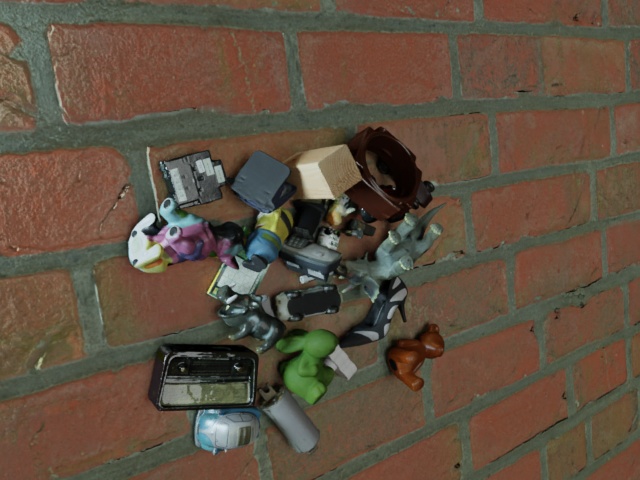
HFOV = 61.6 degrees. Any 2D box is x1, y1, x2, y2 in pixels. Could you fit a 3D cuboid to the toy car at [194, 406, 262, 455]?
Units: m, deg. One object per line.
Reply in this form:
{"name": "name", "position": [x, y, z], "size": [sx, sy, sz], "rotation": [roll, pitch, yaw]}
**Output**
{"name": "toy car", "position": [-0.198, 0.433, 1.225], "size": [0.161, 0.103, 0.109], "rotation": [8, 90, -30]}

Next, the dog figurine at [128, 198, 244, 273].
{"name": "dog figurine", "position": [-0.270, 0.015, 1.149], "size": [0.191, 0.108, 0.219], "rotation": [-37, 144, 17]}

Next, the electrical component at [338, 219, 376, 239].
{"name": "electrical component", "position": [0.096, -0.026, 1.385], "size": [0.078, 0.102, 0.045], "rotation": [23, 87, -23]}

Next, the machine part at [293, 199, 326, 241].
{"name": "machine part", "position": [-0.029, -0.058, 1.291], "size": [0.084, 0.039, 0.139], "rotation": [8, 48, 1]}

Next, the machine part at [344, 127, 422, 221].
{"name": "machine part", "position": [0.153, -0.167, 1.337], "size": [0.201, 0.087, 0.201], "rotation": [36, 53, -18]}

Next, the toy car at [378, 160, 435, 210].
{"name": "toy car", "position": [0.239, -0.172, 1.488], "size": [0.202, 0.053, 0.089], "rotation": [47, 72, -21]}

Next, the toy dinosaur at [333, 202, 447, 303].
{"name": "toy dinosaur", "position": [0.208, 0.035, 1.439], "size": [0.405, 0.192, 0.131], "rotation": [-29, 77, -42]}

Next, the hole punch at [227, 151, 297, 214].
{"name": "hole punch", "position": [-0.126, -0.121, 1.220], "size": [0.116, 0.142, 0.092], "rotation": [-53, 162, -11]}

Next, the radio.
{"name": "radio", "position": [-0.253, 0.302, 1.197], "size": [0.229, 0.073, 0.131], "rotation": [9, 89, -33]}

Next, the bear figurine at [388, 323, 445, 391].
{"name": "bear figurine", "position": [0.293, 0.323, 1.514], "size": [0.196, 0.132, 0.120], "rotation": [-16, 104, -24]}

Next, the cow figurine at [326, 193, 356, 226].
{"name": "cow figurine", "position": [0.054, -0.119, 1.369], "size": [0.098, 0.068, 0.167], "rotation": [-2, 94, -37]}

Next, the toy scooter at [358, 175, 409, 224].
{"name": "toy scooter", "position": [0.159, -0.113, 1.428], "size": [0.184, 0.075, 0.135], "rotation": [-5, 69, -44]}

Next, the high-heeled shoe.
{"name": "high-heeled shoe", "position": [0.140, 0.187, 1.441], "size": [0.249, 0.086, 0.145], "rotation": [-19, 92, -28]}

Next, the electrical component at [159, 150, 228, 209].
{"name": "electrical component", "position": [-0.270, -0.131, 1.168], "size": [0.134, 0.058, 0.114], "rotation": [-19, 105, -30]}

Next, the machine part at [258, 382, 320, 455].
{"name": "machine part", "position": [-0.072, 0.439, 1.318], "size": [0.079, 0.079, 0.243], "rotation": [-43, 113, -23]}

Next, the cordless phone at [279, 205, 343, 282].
{"name": "cordless phone", "position": [-0.002, -0.004, 1.303], "size": [0.184, 0.147, 0.088], "rotation": [-62, 157, -23]}

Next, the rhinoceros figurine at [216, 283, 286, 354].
{"name": "rhinoceros figurine", "position": [-0.161, 0.175, 1.219], "size": [0.190, 0.073, 0.112], "rotation": [40, 105, -22]}

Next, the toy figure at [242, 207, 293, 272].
{"name": "toy figure", "position": [-0.120, -0.003, 1.235], "size": [0.089, 0.082, 0.180], "rotation": [61, 33, -42]}

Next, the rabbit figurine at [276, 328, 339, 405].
{"name": "rabbit figurine", "position": [-0.021, 0.277, 1.303], "size": [0.121, 0.159, 0.170], "rotation": [-25, 143, -63]}

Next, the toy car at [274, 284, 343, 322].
{"name": "toy car", "position": [-0.024, 0.155, 1.338], "size": [0.201, 0.056, 0.073], "rotation": [-6, 90, -38]}
